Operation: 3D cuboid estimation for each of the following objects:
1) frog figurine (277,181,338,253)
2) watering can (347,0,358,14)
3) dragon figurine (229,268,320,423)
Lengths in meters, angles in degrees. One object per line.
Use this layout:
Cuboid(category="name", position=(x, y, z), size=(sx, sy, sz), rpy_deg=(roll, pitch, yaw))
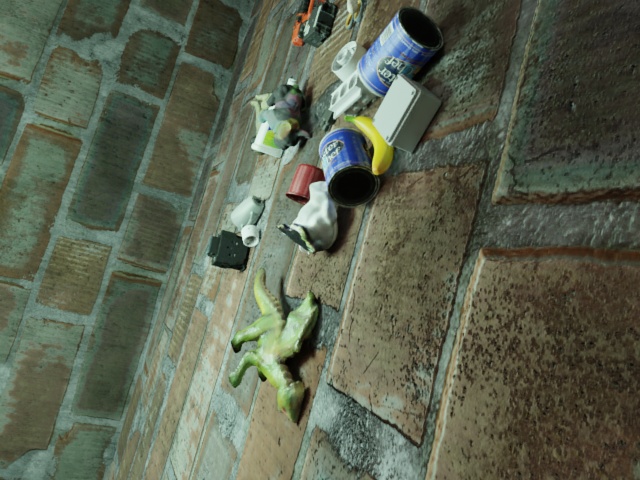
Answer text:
Cuboid(category="frog figurine", position=(0.003, -0.056, 1.118), size=(0.161, 0.122, 0.136), rpy_deg=(-48, 4, -18))
Cuboid(category="watering can", position=(0.084, -0.734, 1.392), size=(0.224, 0.103, 0.351), rpy_deg=(1, 67, 56))
Cuboid(category="dragon figurine", position=(-0.081, 0.194, 1.139), size=(0.239, 0.121, 0.420), rpy_deg=(-30, 45, 34))
